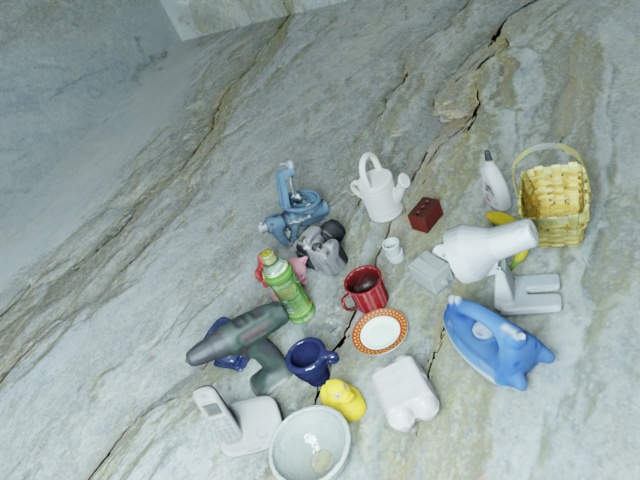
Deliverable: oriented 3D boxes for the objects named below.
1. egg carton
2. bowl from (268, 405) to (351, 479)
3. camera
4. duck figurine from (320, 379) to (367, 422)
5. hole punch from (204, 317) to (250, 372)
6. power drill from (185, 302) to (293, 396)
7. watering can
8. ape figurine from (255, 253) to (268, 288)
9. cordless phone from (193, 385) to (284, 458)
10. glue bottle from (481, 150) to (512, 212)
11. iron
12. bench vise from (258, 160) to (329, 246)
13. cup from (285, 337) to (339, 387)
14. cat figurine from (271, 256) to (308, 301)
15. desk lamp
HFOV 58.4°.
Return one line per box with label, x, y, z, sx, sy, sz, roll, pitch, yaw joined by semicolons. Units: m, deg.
egg carton;0.165;0.297;1.116;0.107;0.070;0.150;-27;38;0
bowl;-0.009;0.405;1.088;0.167;0.075;0.167;-16;39;14
camera;0.014;0.005;1.516;0.142;0.101;0.137;19;56;43
duck figurine;0.037;0.313;1.158;0.104;0.086;0.078;18;56;42
hole punch;-0.214;0.247;1.377;0.100;0.091;0.109;3;47;33
power drill;-0.151;0.246;1.245;0.230;0.209;0.075;-37;39;-13
watering can;0.158;-0.151;1.536;0.172;0.194;0.101;-12;40;18
ape figurine;-0.142;0.071;1.539;0.077;0.092;0.076;-6;42;24
cordless phone;-0.162;0.349;1.152;0.147;0.185;0.094;-20;38;9
glue bottle;0.422;-0.151;1.399;0.037;0.173;0.078;-32;38;-7
iron;0.316;0.172;1.113;0.119;0.142;0.257;-39;39;-15
bench vise;-0.086;-0.100;1.599;0.121;0.220;0.208;19;57;43
cup;-0.004;0.269;1.225;0.117;0.095;0.092;-8;42;23
cat figurine;-0.082;0.089;1.461;0.127;0.118;0.067;-14;40;16
desk lamp;0.372;0.048;1.164;0.202;0.214;0.118;-8;42;23
